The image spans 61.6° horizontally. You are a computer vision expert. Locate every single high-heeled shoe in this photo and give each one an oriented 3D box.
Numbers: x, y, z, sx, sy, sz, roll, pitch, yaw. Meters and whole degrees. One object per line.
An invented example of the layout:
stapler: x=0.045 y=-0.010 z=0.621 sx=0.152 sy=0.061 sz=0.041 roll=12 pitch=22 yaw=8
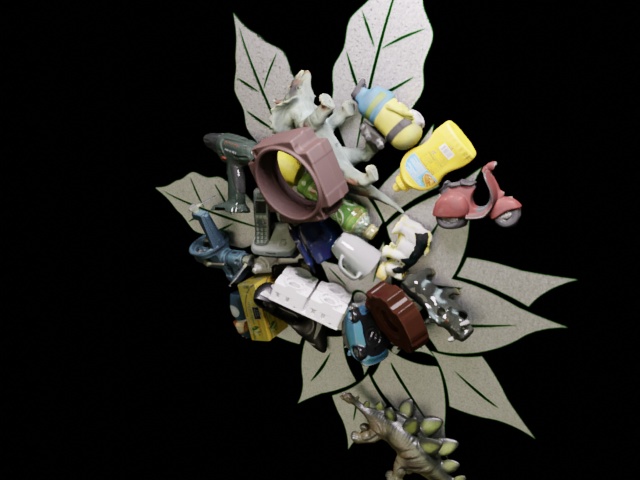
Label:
high-heeled shoe: x=-0.076 y=0.215 z=1.430 sx=0.086 sy=0.145 sz=0.248 roll=-36 pitch=85 yaw=36

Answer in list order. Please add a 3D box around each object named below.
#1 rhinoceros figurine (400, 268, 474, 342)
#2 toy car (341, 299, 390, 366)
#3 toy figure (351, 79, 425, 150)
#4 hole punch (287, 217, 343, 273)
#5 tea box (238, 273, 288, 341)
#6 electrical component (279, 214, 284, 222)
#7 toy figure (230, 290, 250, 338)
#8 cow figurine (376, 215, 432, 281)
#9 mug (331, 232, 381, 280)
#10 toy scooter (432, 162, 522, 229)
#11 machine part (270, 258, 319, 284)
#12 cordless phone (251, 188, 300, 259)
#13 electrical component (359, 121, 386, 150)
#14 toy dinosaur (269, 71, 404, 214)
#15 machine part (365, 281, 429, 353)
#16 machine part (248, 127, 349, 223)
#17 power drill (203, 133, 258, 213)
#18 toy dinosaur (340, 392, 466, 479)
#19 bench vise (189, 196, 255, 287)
rhinoceros figurine: x=0.269 y=0.146 z=1.216 sx=0.190 sy=0.112 sz=0.073 roll=45 pitch=122 yaw=20
toy car: x=0.101 y=0.234 z=1.358 sx=0.103 sy=0.109 sz=0.161 roll=-17 pitch=89 yaw=52
toy figure: x=0.144 y=-0.269 z=1.160 sx=0.180 sy=0.082 sz=0.089 roll=38 pitch=122 yaw=12
hole punch: x=-0.003 y=-0.004 z=1.328 sx=0.092 sy=0.116 sz=0.142 roll=-22 pitch=98 yaw=27
tea box: x=-0.158 y=0.185 z=1.499 sx=0.068 sy=0.098 sz=0.169 roll=-6 pitch=105 yaw=34
electrical component: x=-0.061 y=-0.075 z=1.343 sx=0.078 sy=0.102 sz=0.045 roll=163 pitch=87 yaw=-75
toy figure: x=-0.230 y=0.224 z=1.584 sx=0.064 sy=0.058 sz=0.154 roll=-149 pitch=47 yaw=-65
cow figurine: x=0.196 y=0.036 z=1.249 sx=0.098 sy=0.068 sz=0.167 roll=28 pitch=121 yaw=14
mug: x=0.076 y=0.041 z=1.285 sx=0.107 sy=0.109 sz=0.081 roll=39 pitch=147 yaw=-1
toy scooter: x=0.322 y=-0.093 z=1.119 sx=0.184 sy=0.075 sz=0.135 roll=-1 pitch=107 yaw=28
machine part: x=-0.070 y=0.085 z=1.446 sx=0.139 sy=0.039 sz=0.084 roll=-4 pitch=114 yaw=30
cordless phone: x=-0.111 y=-0.048 z=1.398 sx=0.147 sy=0.089 sz=0.184 roll=3 pitch=102 yaw=31
electrical component: x=0.113 y=-0.231 z=1.173 sx=0.063 sy=0.094 sz=0.021 roll=30 pitch=120 yaw=-23
toy dinosaur: x=0.021 y=-0.201 z=1.238 sx=0.192 sy=0.131 sz=0.404 roll=-24 pitch=97 yaw=42
machine part: x=0.177 y=0.181 z=1.255 sx=0.179 sy=0.056 sz=0.179 roll=49 pitch=161 yaw=23
machine part: x=-0.052 y=-0.140 z=1.203 sx=0.202 sy=0.087 sz=0.200 roll=-3 pitch=120 yaw=41
power drill: x=-0.235 y=-0.174 z=1.404 sx=0.232 sy=0.086 sz=0.207 roll=11 pitch=93 yaw=41
toy dinosaur: x=0.245 y=0.540 z=1.380 sx=0.471 sy=0.105 sz=0.198 roll=40 pitch=120 yaw=8
bench vise: x=-0.289 y=0.007 z=1.489 sx=0.224 sy=0.129 sz=0.240 roll=16 pitch=135 yaw=47
